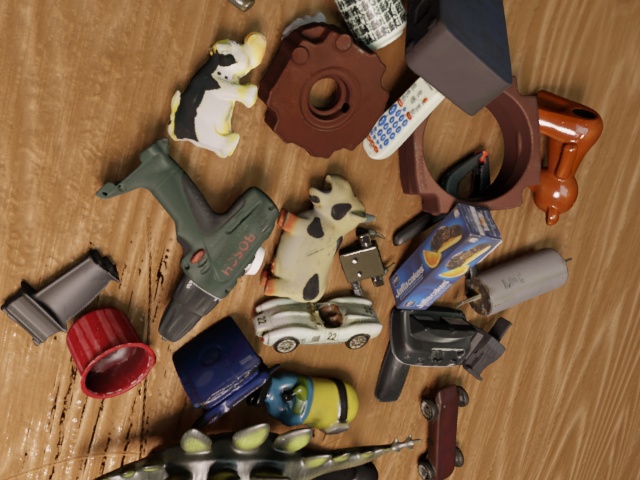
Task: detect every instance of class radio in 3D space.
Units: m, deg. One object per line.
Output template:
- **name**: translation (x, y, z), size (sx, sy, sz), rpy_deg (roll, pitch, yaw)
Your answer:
- **radio**: translation (0.186, -0.292, 0.729), size (0.131, 0.073, 0.230), rpy_deg (27, 50, -24)

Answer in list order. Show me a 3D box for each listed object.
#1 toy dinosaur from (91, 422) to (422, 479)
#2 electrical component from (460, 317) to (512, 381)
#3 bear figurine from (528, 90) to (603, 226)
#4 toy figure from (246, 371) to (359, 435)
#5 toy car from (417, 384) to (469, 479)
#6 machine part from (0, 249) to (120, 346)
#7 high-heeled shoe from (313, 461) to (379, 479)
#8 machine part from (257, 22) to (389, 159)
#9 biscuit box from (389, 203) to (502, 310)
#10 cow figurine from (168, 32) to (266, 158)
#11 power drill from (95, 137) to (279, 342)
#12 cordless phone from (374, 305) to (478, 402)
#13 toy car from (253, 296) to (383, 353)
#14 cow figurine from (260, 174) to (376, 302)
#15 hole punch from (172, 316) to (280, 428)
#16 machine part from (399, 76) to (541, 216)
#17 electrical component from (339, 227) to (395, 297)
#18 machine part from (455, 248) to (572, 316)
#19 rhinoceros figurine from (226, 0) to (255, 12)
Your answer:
- **toy dinosaur**: translation (-0.094, 0.315, 0.750), size (0.471, 0.198, 0.105), rpy_deg (-1, 63, -21)
- **electrical component**: translation (0.288, 0.181, 0.952), size (0.047, 0.075, 0.119), rpy_deg (39, 90, -26)
- **bear figurine**: translation (0.391, -0.134, 0.913), size (0.120, 0.132, 0.195), rpy_deg (-46, 154, -43)
- **toy figure**: translation (-0.020, 0.248, 0.838), size (0.180, 0.082, 0.089), rpy_deg (25, 94, -23)
- **toy car**: translation (0.220, 0.348, 0.976), size (0.089, 0.053, 0.201), rpy_deg (-12, 111, -24)
- **machine part**: translation (-0.328, 0.069, 0.691), size (0.139, 0.039, 0.084), rpy_deg (-36, 108, -9)
- **high-heeled shoe**: translation (-0.024, 0.405, 0.897), size (0.249, 0.086, 0.145), rpy_deg (-9, 138, -3)
- **machine part**: translation (0.007, -0.196, 0.728), size (0.179, 0.056, 0.179), rpy_deg (-11, 126, -15)
- **biscuit box**: translation (0.184, 0.033, 0.820), size (0.059, 0.063, 0.202), rpy_deg (8, 139, -25)
- **cow figurine**: translation (-0.132, -0.197, 0.694), size (0.098, 0.068, 0.167), rpy_deg (18, 94, -19)
- **power drill**: translation (-0.182, -0.009, 0.686), size (0.232, 0.086, 0.207), rpy_deg (-45, 98, -3)
- **cordless phone**: translation (0.175, 0.205, 0.920), size (0.146, 0.089, 0.184), rpy_deg (7, 111, -24)
- **toy car**: translation (-0.003, 0.124, 0.812), size (0.202, 0.074, 0.056), rpy_deg (2, 129, -23)
- **cow figurine**: translation (-0.002, -0.002, 0.784), size (0.127, 0.085, 0.194), rpy_deg (18, 93, -19)
- **hole punch**: translation (-0.140, 0.180, 0.757), size (0.142, 0.116, 0.092), rpy_deg (-32, 105, -13)
- **machine part**: translation (0.224, -0.142, 0.819), size (0.201, 0.087, 0.201), rpy_deg (-5, 96, -9)
- **electrical component**: translation (0.073, 0.032, 0.847), size (0.078, 0.045, 0.102), rpy_deg (-21, 110, 14)
- **machine part**: translation (0.346, 0.072, 0.948), size (0.243, 0.079, 0.079), rpy_deg (-17, 108, -18)
- **rhinoceros figurine**: translation (-0.068, -0.380, 0.677), size (0.190, 0.073, 0.112), rpy_deg (-45, 104, -5)
